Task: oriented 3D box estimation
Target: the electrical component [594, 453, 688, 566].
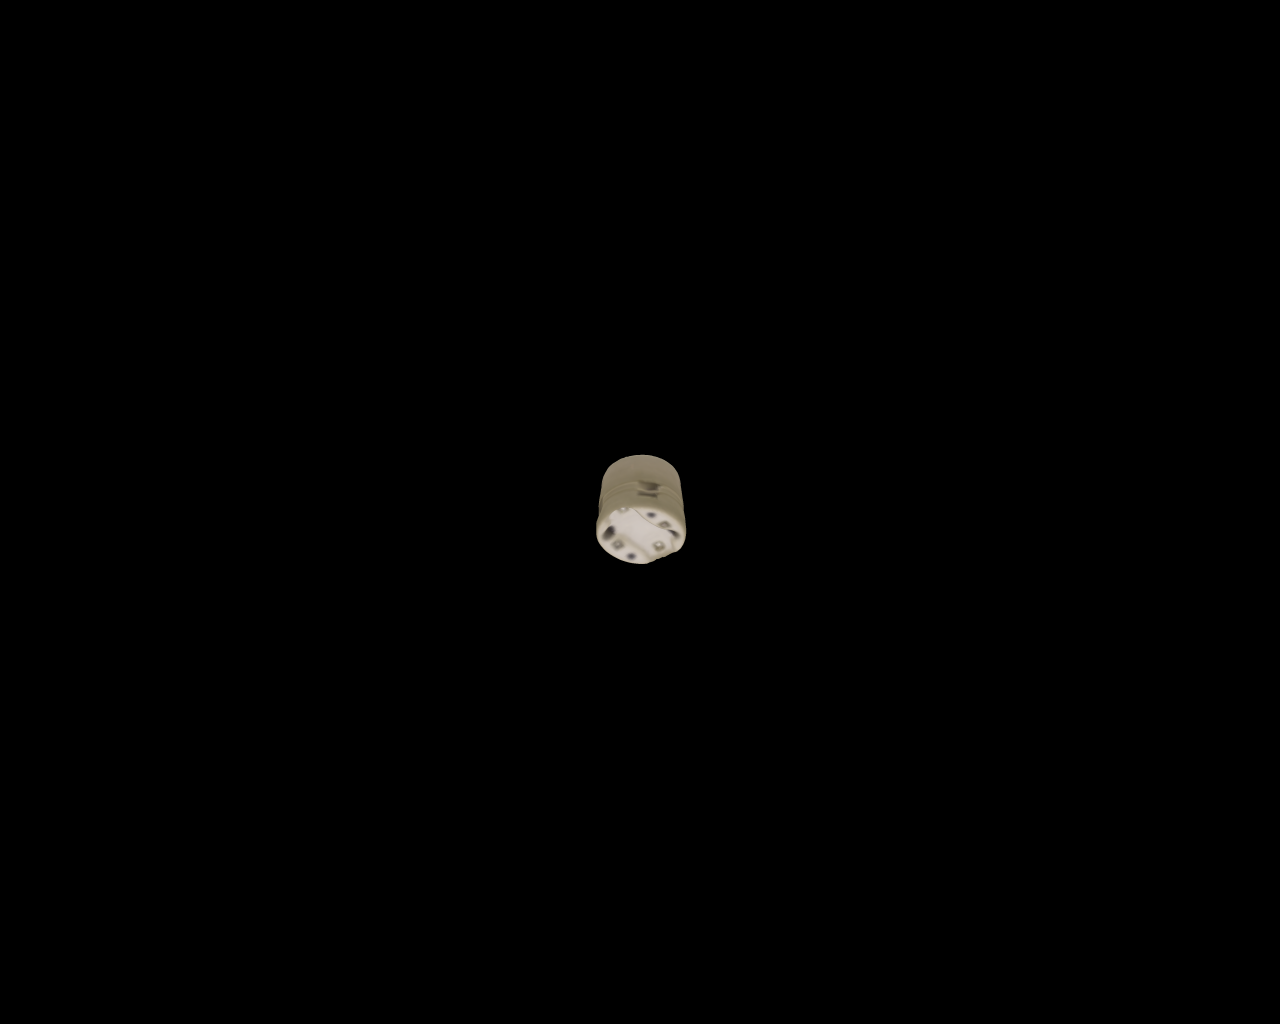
[{"bbox_3d":[0.001,-0.003,0.650,0.055,0.047,0.055,0,-42,0],"label":"electrical component"}]
